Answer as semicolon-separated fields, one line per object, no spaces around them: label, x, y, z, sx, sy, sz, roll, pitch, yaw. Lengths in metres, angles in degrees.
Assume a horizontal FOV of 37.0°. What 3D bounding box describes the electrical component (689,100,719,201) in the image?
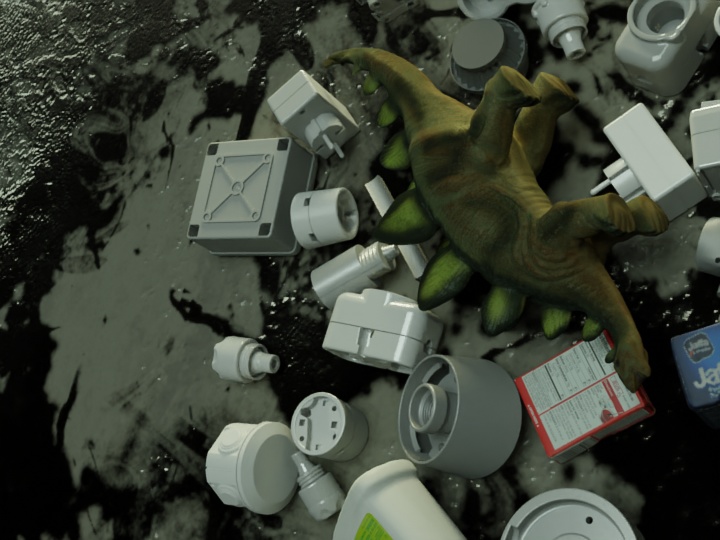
electrical component;0.309;-0.100;0.827;0.096;0.062;0.061;-10;66;28

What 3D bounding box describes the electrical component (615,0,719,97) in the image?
electrical component;0.260;-0.203;0.901;0.054;0.059;0.095;32;89;37

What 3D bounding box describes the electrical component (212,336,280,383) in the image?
electrical component;-0.106;0.086;1.021;0.062;0.043;0.043;4;73;32

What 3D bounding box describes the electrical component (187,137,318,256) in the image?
electrical component;-0.107;-0.072;1.078;0.109;0.056;0.108;0;71;32

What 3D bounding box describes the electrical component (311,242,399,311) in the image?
electrical component;0.000;0.000;0.990;0.081;0.043;0.043;-30;58;19

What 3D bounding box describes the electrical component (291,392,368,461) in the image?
electrical component;-0.025;0.140;0.947;0.055;0.047;0.055;-12;65;28

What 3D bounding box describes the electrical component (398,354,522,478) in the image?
electrical component;0.077;0.118;0.882;0.099;0.064;0.099;-37;45;51

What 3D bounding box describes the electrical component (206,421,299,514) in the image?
electrical component;-0.093;0.174;0.956;0.051;0.080;0.080;-2;70;37

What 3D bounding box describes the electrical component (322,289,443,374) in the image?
electrical component;0.021;0.054;0.949;0.095;0.054;0.059;9;76;34

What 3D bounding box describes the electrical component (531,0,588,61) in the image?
electrical component;0.184;-0.218;0.965;0.048;0.048;0.062;-24;67;22

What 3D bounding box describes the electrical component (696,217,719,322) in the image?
electrical component;0.292;0.005;0.807;0.077;0.043;0.079;15;80;35

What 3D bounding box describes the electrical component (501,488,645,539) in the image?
electrical component;0.162;0.219;0.790;0.108;0.060;0.108;-13;65;28

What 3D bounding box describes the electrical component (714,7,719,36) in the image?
electrical component;0.314;-0.190;0.865;0.045;0.055;0.045;-12;65;28

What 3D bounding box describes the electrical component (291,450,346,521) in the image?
electrical component;-0.039;0.185;0.935;0.035;0.035;0.061;-35;82;16

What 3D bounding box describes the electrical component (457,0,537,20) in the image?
electrical component;0.160;-0.285;1.001;0.138;0.052;0.073;-18;26;31

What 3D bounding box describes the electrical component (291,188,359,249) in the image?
electrical component;-0.032;-0.050;1.025;0.047;0.055;0.055;-9;67;25

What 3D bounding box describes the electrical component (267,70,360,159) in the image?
electrical component;-0.037;-0.138;1.044;0.047;0.083;0.075;-39;55;13

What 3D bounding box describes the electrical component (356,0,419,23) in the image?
electrical component;0.027;-0.291;1.092;0.081;0.042;0.063;-26;61;21

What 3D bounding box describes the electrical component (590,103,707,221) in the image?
electrical component;0.225;-0.077;0.879;0.076;0.047;0.083;-35;56;15
